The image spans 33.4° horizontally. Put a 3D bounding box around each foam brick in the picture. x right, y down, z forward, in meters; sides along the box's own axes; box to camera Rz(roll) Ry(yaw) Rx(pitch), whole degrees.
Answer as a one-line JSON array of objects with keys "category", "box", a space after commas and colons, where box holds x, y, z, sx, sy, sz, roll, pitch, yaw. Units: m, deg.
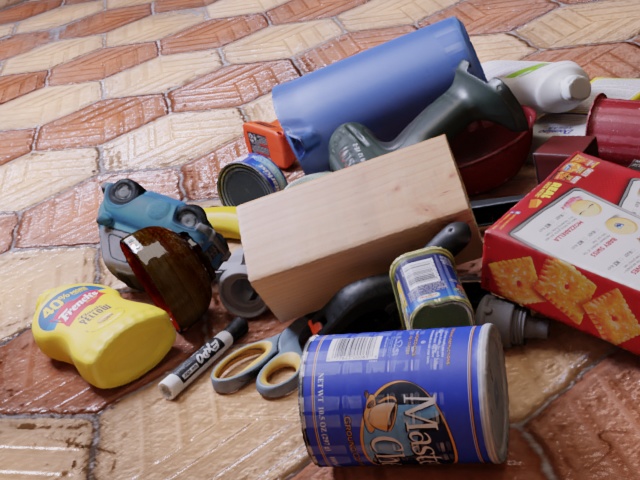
[{"category": "foam brick", "box": [0.260, -0.065, 1.111, 0.051, 0.078, 0.052, 4, 31, 36]}]

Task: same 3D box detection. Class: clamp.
[{"category": "clamp", "box": [0.077, 0.055, 0.967, 0.171, 0.120, 0.039, -28, 45, 11]}, {"category": "clamp", "box": [0.118, -0.012, 1.121, 0.164, 0.036, 0.210, -37, 31, -28]}]

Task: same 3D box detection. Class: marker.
[{"category": "marker", "box": [-0.107, 0.109, 1.007, 0.020, 0.020, 0.120, 6, 32, 35]}]

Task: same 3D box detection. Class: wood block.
[{"category": "wood block", "box": [0.037, -0.009, 0.991, 0.206, 0.090, 0.090, -19, 56, 10]}]

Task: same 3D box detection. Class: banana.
[{"category": "banana", "box": [-0.128, -0.013, 1.246, 0.198, 0.037, 0.069, 2, 30, 30]}]

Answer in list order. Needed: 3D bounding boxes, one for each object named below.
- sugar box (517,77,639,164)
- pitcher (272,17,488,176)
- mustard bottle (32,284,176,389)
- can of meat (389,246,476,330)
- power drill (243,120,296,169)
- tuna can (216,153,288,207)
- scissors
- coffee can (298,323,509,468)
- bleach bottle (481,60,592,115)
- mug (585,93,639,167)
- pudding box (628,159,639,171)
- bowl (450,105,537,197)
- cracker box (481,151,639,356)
[{"category": "sugar box", "box": [0.324, -0.141, 1.273, 0.094, 0.048, 0.176, 12, 39, 46]}, {"category": "pitcher", "box": [0.075, -0.173, 1.282, 0.243, 0.145, 0.149, -23, 57, 13]}, {"category": "mustard bottle", "box": [-0.234, 0.086, 1.073, 0.096, 0.058, 0.192, -36, 33, -29]}, {"category": "can of meat", "box": [0.099, 0.070, 0.891, 0.057, 0.102, 0.084, -14, 28, 1]}, {"category": "power drill", "box": [0.004, -0.156, 1.452, 0.187, 0.057, 0.185, -25, 24, -29]}, {"category": "tuna can", "box": [-0.078, -0.058, 1.257, 0.086, 0.086, 0.033, 6, 30, 35]}, {"category": "scissors", "box": [-0.011, 0.092, 0.999, 0.201, 0.016, 0.096, -30, 31, -30]}, {"category": "coffee can", "box": [0.065, 0.119, 0.806, 0.140, 0.103, 0.102, -5, 27, 17]}, {"category": "bleach bottle", "box": [0.245, -0.181, 1.301, 0.102, 0.068, 0.251, -26, 14, -12]}, {"category": "mug", "box": [0.344, -0.109, 1.164, 0.082, 0.093, 0.117, 9, -3, 29]}, {"category": "pudding box", "box": [0.349, -0.041, 1.063, 0.114, 0.039, 0.089, 8, 34, 39]}, {"category": "bowl", "box": [0.178, -0.095, 1.220, 0.162, 0.055, 0.162, -21, 21, 9]}, {"category": "cracker box", "box": [0.269, 0.017, 0.900, 0.214, 0.072, 0.163, 24, 43, 31]}]
